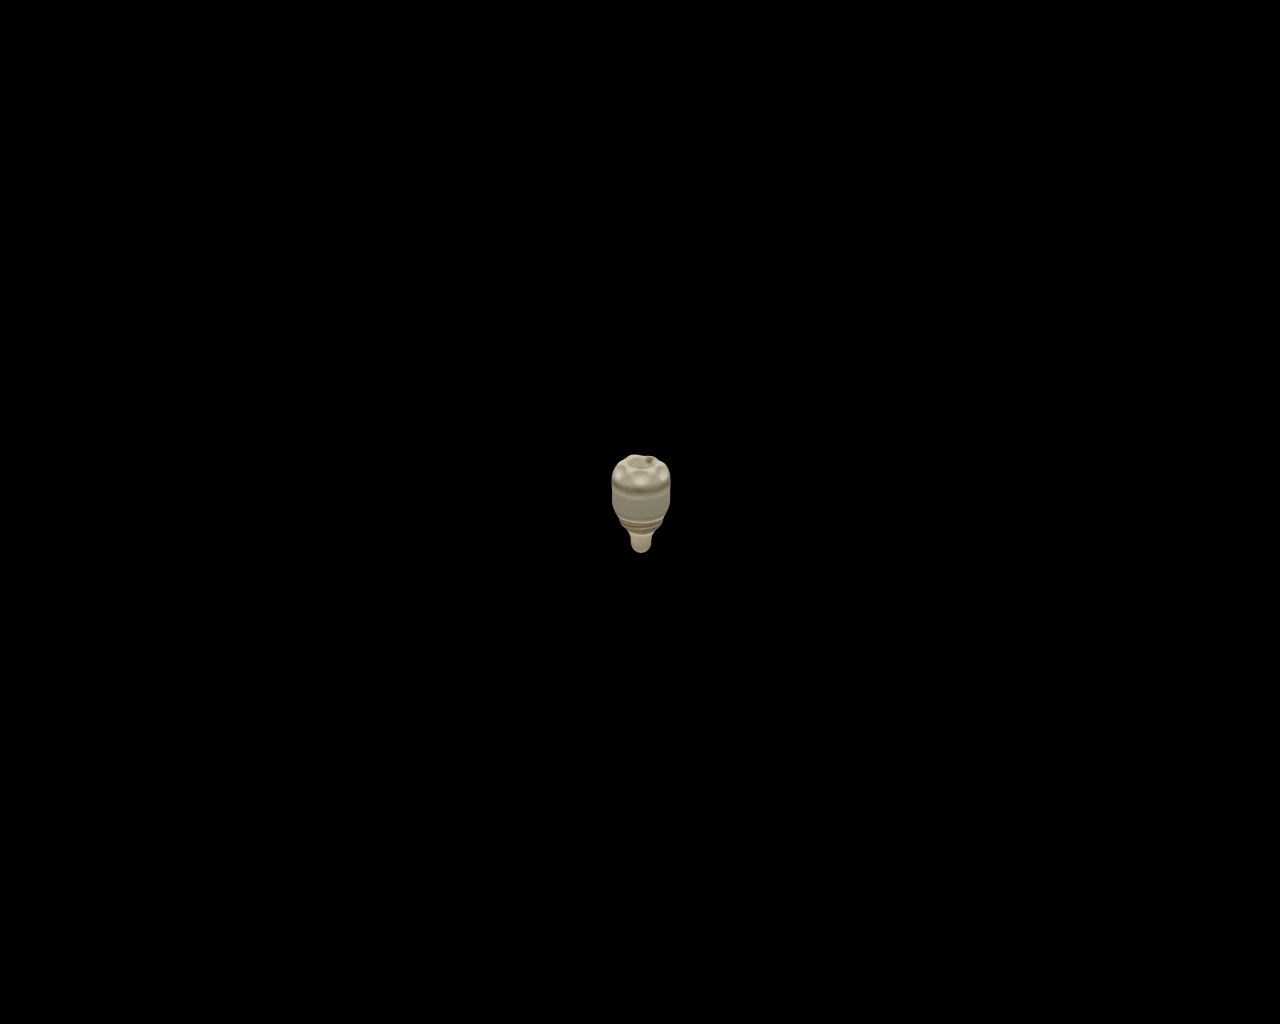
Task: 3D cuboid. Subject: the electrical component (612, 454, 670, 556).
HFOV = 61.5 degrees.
[{"bbox_3d":[0.001,-0.003,0.650,0.035,0.061,0.035,0,27,0],"label":"electrical component"}]
